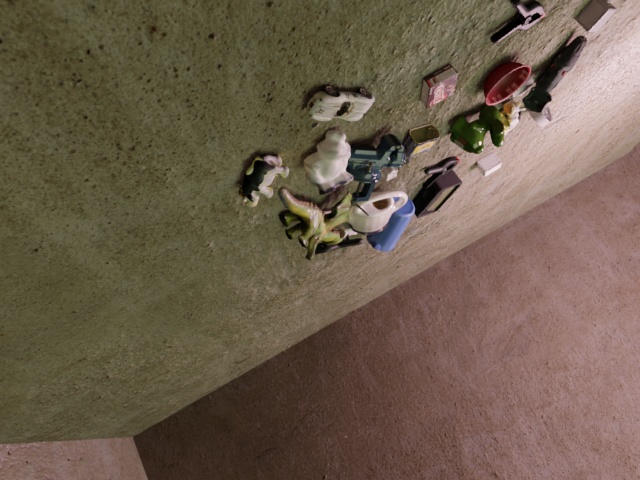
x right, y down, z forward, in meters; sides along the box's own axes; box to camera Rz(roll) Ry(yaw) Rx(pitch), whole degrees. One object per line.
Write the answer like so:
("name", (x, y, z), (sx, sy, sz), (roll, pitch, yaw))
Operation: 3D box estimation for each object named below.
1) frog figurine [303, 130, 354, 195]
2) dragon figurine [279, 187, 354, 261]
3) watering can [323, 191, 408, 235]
("frog figurine", (0.019, -0.221, 1.388), (0.138, 0.125, 0.156), (-17, 121, -12))
("dragon figurine", (0.005, -0.083, 1.659), (0.245, 0.124, 0.401), (-35, 148, -15))
("watering can", (0.146, -0.095, 1.855), (0.348, 0.106, 0.220), (-15, 156, -8))
